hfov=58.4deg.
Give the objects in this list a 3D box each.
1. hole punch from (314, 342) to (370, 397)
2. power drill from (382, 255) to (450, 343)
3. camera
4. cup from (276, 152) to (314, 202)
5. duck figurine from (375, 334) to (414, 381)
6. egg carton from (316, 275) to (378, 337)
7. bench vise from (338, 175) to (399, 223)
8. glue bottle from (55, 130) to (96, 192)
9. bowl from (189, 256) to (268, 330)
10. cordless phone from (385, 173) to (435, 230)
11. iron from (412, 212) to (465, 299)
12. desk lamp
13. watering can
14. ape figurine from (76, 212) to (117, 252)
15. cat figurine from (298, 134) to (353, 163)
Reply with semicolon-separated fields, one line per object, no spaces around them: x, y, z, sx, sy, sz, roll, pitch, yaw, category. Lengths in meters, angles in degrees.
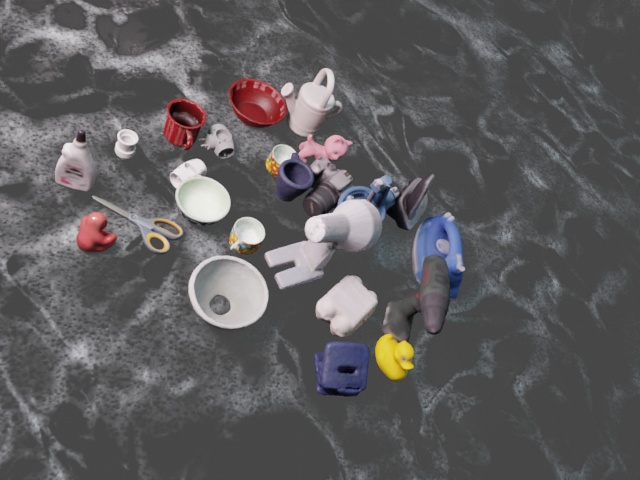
0.051;0.273;1.206;0.109;0.091;0.101;9;55;-23;hole punch
0.226;0.151;1.303;0.076;0.208;0.230;26;51;-10;power drill
0.011;-0.130;1.448;0.143;0.100;0.137;44;50;5;camera
-0.073;-0.151;1.421;0.092;0.094;0.117;9;55;-22;cup
0.176;0.255;1.287;0.078;0.086;0.104;-7;63;-31;duck figurine
0.062;0.151;1.308;0.107;0.069;0.151;45;50;6;egg carton
0.127;-0.108;1.417;0.121;0.219;0.208;38;50;1;bench vise
-0.490;-0.165;1.159;0.078;0.173;0.037;13;54;-20;glue bottle
-0.196;0.120;1.188;0.168;0.074;0.167;14;54;-19;bowl
0.268;-0.125;1.526;0.094;0.185;0.148;38;50;1;cordless phone
0.320;0.014;1.489;0.119;0.141;0.258;14;54;-19;iron
0.012;0.005;1.285;0.204;0.213;0.118;-17;68;-35;desk lamp
-0.018;-0.375;1.536;0.173;0.193;0.101;-16;68;-35;watering can
-0.446;-0.021;1.139;0.076;0.092;0.077;-32;77;-39;ape figurine
0.018;-0.245;1.518;0.128;0.117;0.067;17;53;-17;cat figurine
